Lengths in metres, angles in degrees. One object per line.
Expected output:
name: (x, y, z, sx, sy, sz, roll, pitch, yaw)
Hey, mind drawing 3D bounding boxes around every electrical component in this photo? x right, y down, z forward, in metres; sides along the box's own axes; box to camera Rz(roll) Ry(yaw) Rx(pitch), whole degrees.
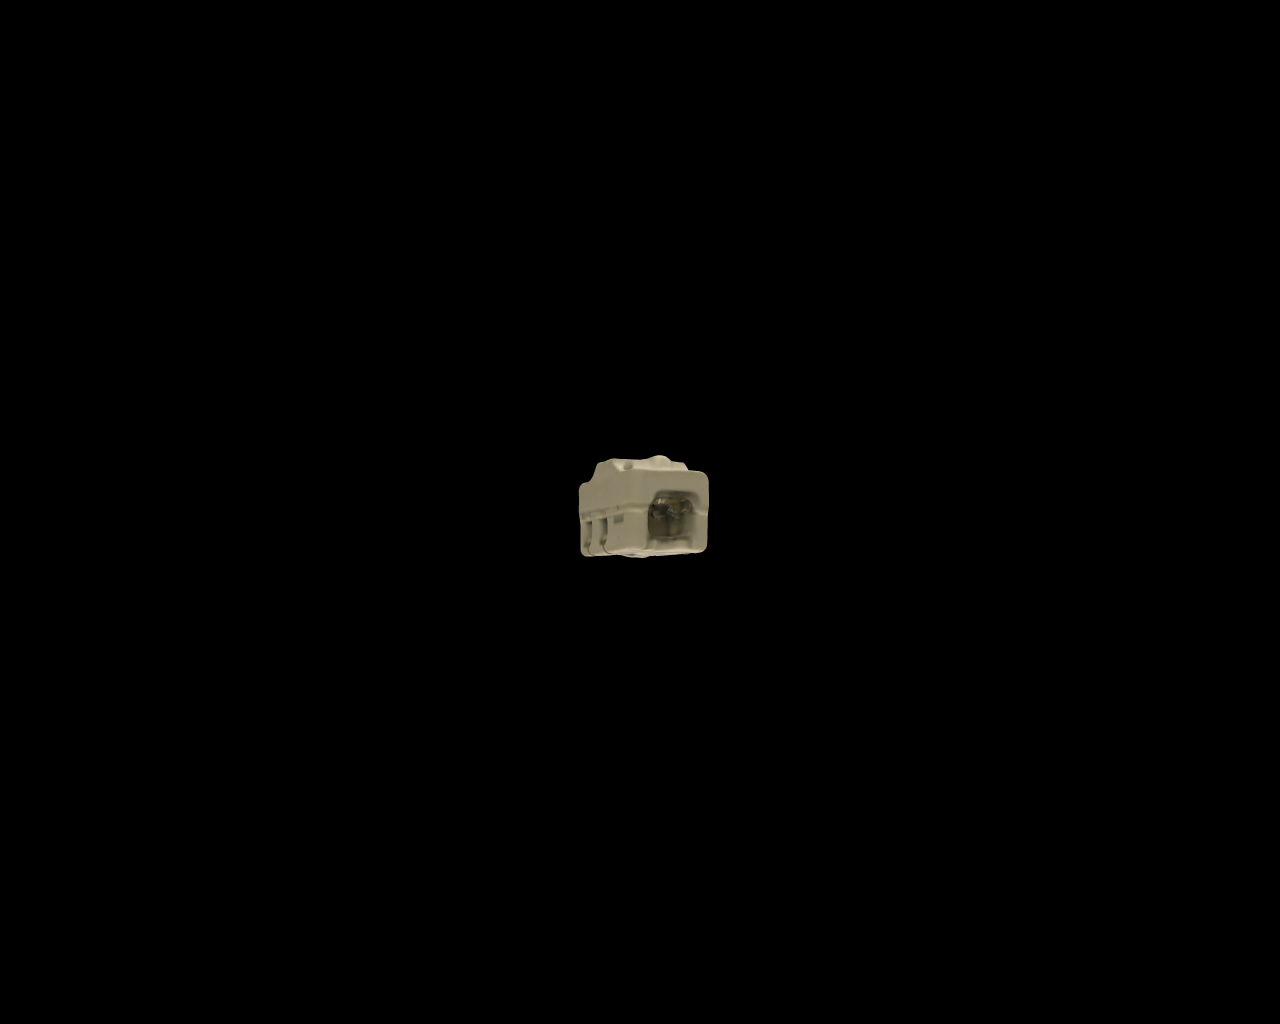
electrical component: (0.001, -0.003, 0.650, 0.050, 0.055, 0.089, 2, -5, -24)
